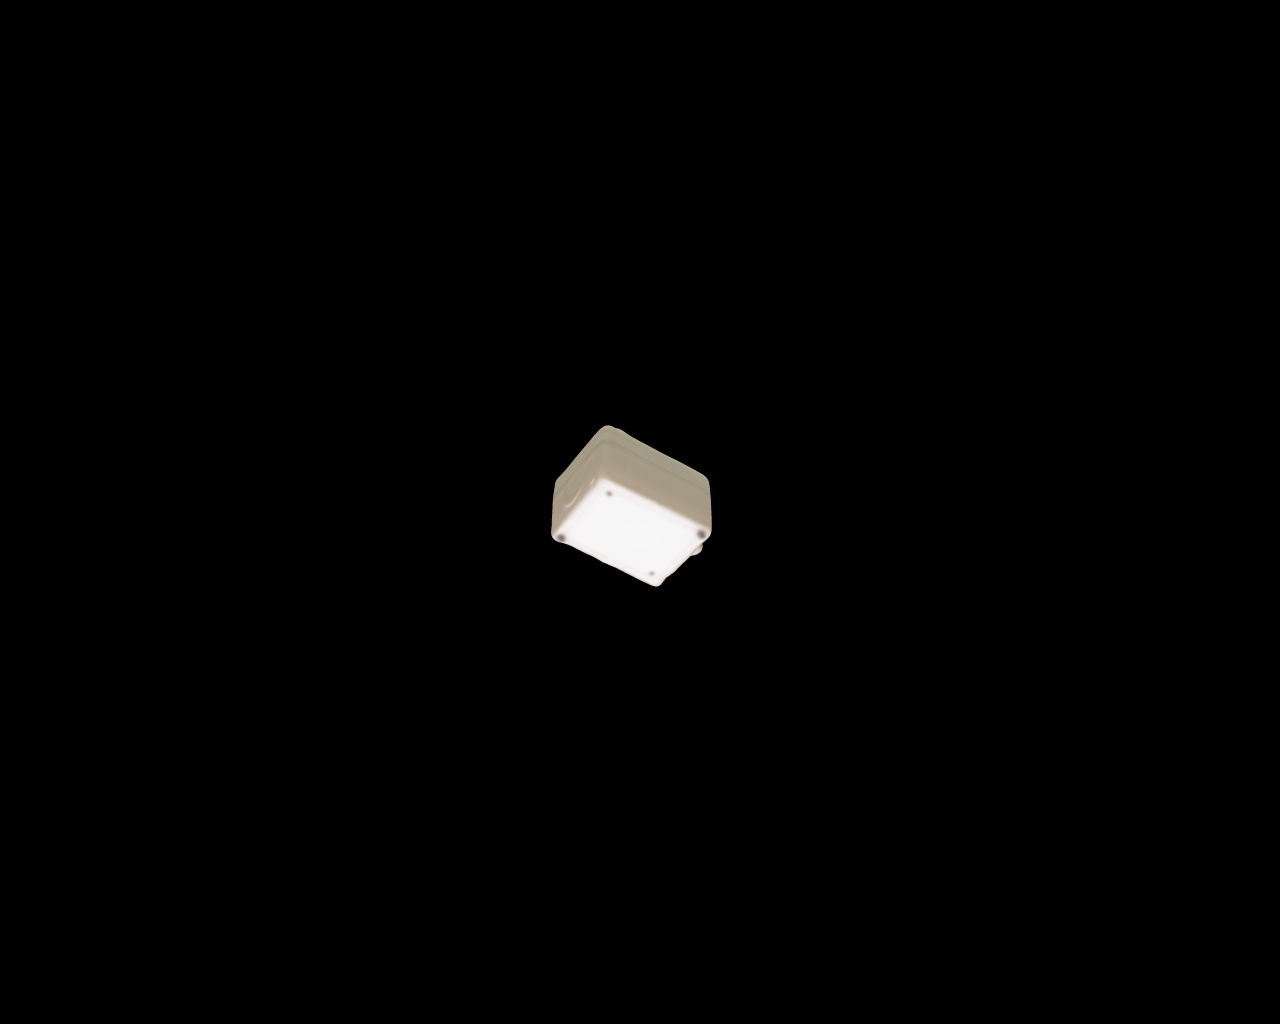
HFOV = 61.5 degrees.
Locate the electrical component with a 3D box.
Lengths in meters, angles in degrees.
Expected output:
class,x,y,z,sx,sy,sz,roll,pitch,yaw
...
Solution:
class,x,y,z,sx,sy,sz,roll,pitch,yaw
electrical component,0.001,-0.003,0.650,0.096,0.061,0.061,27,-53,-22
